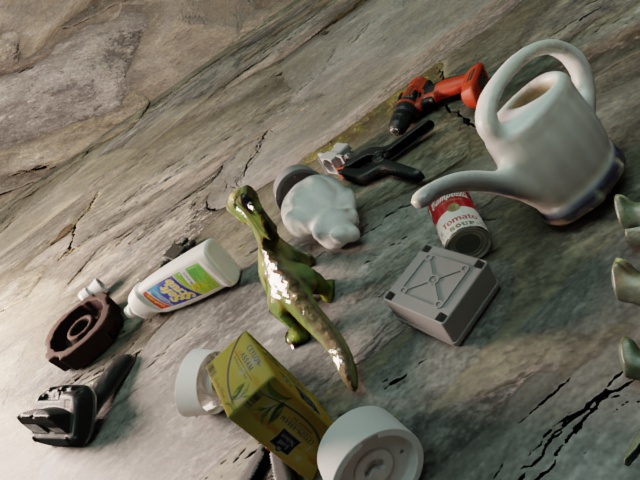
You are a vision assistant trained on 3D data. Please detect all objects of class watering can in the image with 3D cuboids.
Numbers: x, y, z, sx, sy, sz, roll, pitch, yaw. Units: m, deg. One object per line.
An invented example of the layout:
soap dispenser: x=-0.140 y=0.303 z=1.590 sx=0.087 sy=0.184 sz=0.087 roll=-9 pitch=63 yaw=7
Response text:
watering can: x=0.273 y=-0.107 z=0.674 sx=0.352 sy=0.222 sz=0.104 roll=-49 pitch=16 yaw=-17

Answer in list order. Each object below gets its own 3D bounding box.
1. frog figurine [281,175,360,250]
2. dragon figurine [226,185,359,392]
frog figurine: x=0.003 y=-0.046 z=0.919 sx=0.137 sy=0.121 sz=0.162 roll=-15 pitch=22 yaw=-6
dragon figurine: x=-0.067 y=0.030 z=0.784 sx=0.123 sy=0.238 sz=0.416 roll=-35 pitch=31 yaw=-7
